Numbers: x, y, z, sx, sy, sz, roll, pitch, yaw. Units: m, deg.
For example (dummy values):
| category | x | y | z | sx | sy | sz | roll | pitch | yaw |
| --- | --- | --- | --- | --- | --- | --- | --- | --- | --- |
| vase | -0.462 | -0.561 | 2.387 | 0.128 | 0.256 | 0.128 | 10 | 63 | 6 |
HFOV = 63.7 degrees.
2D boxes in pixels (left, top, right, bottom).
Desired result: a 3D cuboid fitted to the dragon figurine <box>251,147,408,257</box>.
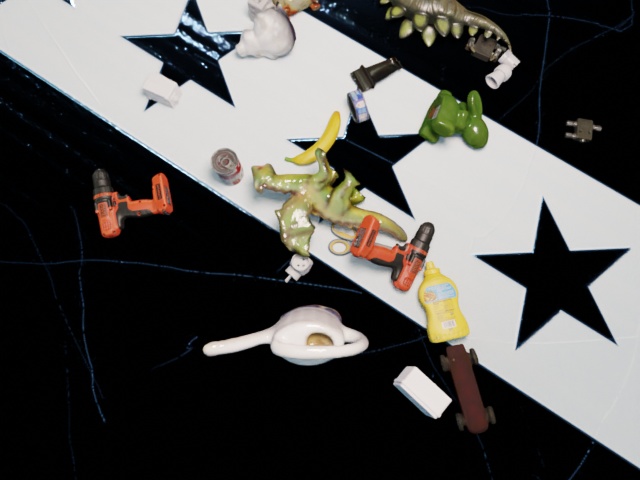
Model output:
| category | x | y | z | sx | sy | sz | roll | pitch | yaw |
| --- | --- | --- | --- | --- | --- | --- | --- | --- | --- |
| dragon figurine | 0.004 | -0.063 | 1.257 | 0.410 | 0.245 | 0.121 | 42 | -13 | 0 |

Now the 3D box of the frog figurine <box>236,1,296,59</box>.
| category | x | y | z | sx | sy | sz | roll | pitch | yaw |
| --- | --- | --- | --- | --- | --- | --- | --- | --- | --- |
| frog figurine | -0.150 | -0.543 | 1.384 | 0.160 | 0.124 | 0.135 | -32 | -22 | -9 |

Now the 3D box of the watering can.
| category | x | y | z | sx | sy | sz | roll | pitch | yaw |
| --- | --- | --- | --- | --- | --- | --- | --- | --- | --- |
| watering can | -0.068 | 0.215 | 1.153 | 0.348 | 0.103 | 0.225 | 1 | 6 | 0 |
